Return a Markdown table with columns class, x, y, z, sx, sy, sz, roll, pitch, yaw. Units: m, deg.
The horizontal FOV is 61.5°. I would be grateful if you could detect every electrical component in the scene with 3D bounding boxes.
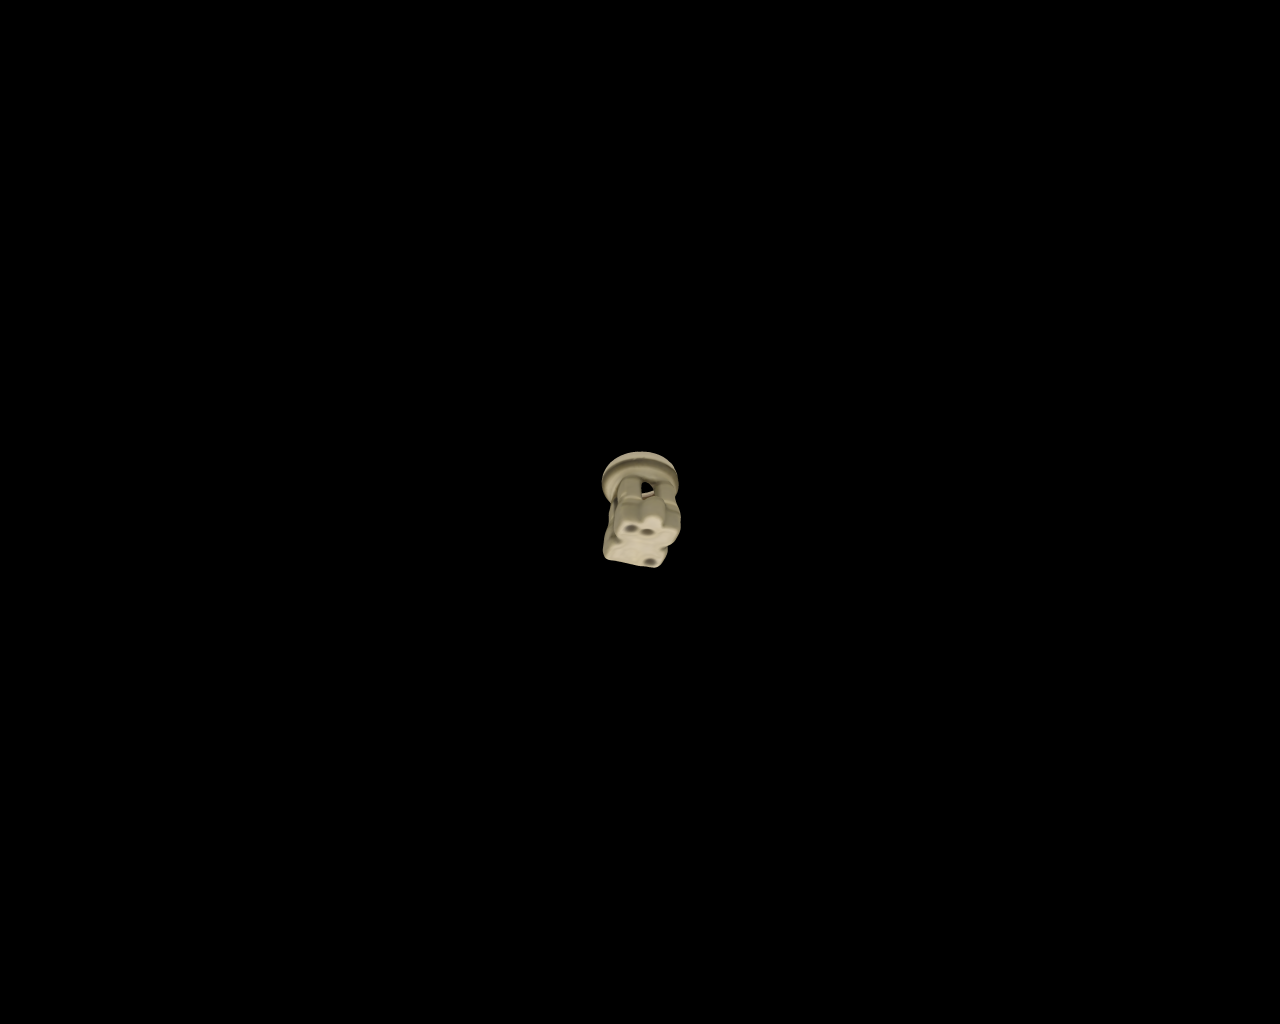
| class | x | y | z | sx | sy | sz | roll | pitch | yaw |
| --- | --- | --- | --- | --- | --- | --- | --- | --- | --- |
| electrical component | 0.001 | -0.003 | 0.650 | 0.048 | 0.055 | 0.066 | 11 | -39 | -14 |
